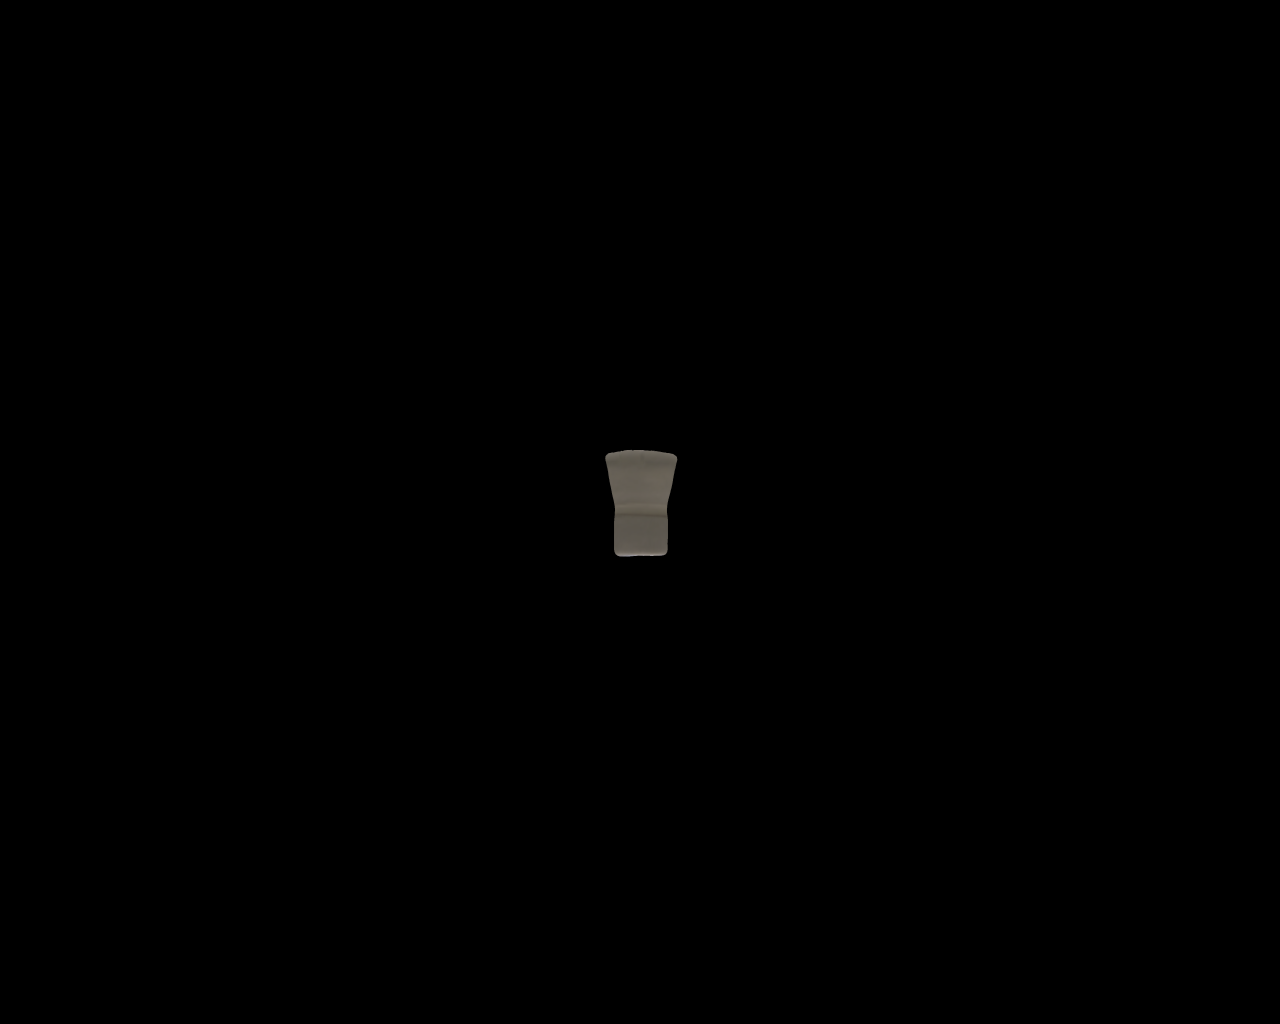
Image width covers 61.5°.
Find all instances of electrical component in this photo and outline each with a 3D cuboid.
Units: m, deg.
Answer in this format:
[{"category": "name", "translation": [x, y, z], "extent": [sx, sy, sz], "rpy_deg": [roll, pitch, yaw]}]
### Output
[{"category": "electrical component", "translation": [0.001, -0.003, 0.650], "extent": [0.044, 0.065, 0.044], "rpy_deg": [0, -3, 0]}]
